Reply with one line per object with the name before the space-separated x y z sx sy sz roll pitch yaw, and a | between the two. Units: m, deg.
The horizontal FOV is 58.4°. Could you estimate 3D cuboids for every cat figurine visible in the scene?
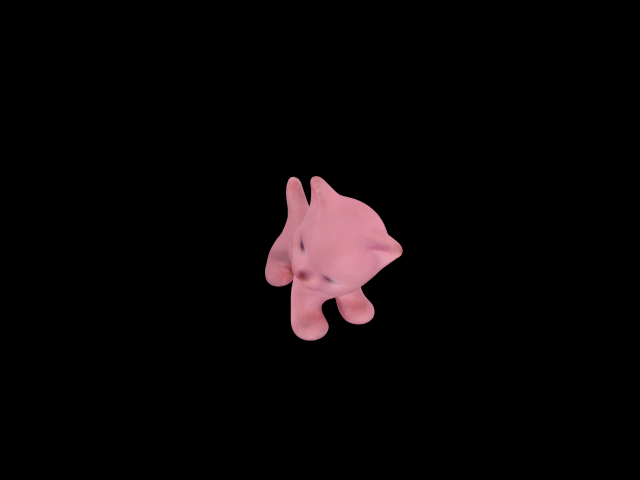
cat figurine | 0.004 0.001 0.400 0.067 0.118 0.127 -14 36 -20
